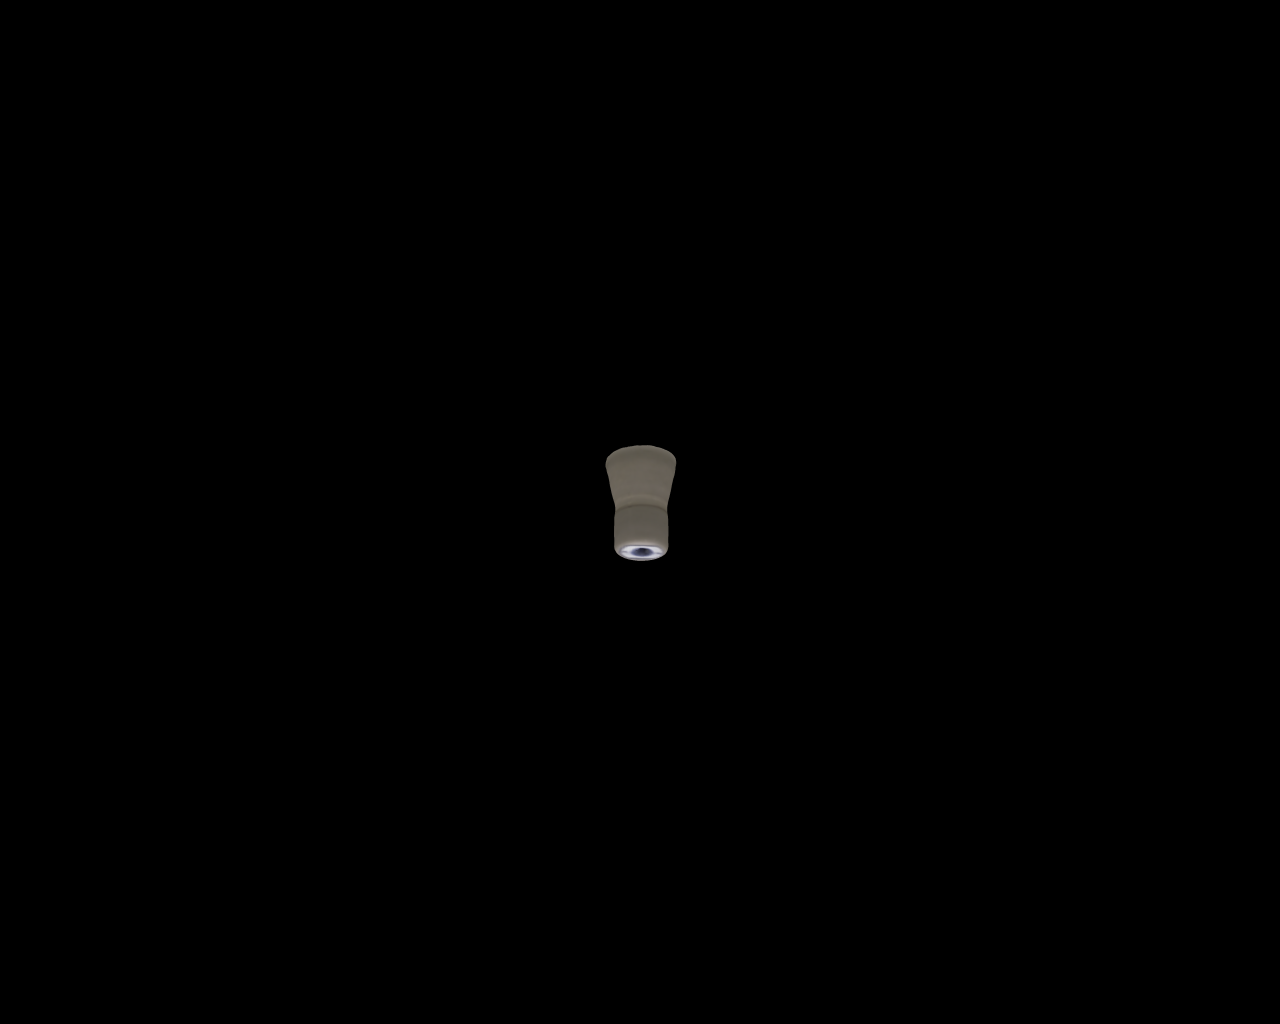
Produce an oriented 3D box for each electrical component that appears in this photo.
[{"bbox_3d":[0.001,-0.003,0.650,0.044,0.065,0.044,0,-24,0],"label":"electrical component"}]
